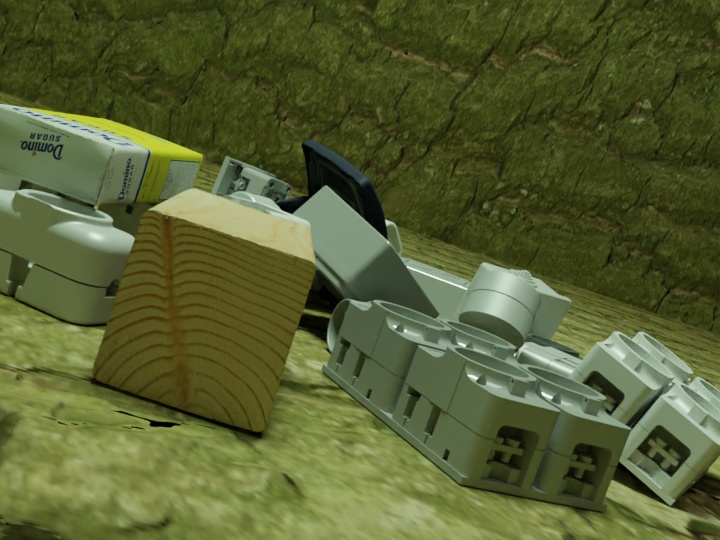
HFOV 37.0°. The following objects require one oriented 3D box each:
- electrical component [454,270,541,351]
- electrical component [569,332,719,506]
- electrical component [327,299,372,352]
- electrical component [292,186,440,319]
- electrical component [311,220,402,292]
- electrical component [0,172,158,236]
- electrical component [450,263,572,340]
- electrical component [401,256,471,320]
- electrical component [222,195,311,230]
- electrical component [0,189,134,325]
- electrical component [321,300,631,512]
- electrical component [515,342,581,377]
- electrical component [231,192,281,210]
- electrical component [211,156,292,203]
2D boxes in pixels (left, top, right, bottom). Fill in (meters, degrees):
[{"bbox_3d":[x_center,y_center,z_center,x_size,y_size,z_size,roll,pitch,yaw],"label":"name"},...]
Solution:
[{"bbox_3d":[0.092,0.061,0.830,0.052,0.073,0.138,25,-25,4],"label":"electrical component"},{"bbox_3d":[0.221,0.102,0.795,0.105,0.060,0.186,42,14,21],"label":"electrical component"},{"bbox_3d":[0.026,0.056,0.803,0.077,0.044,0.079,17,6,-27],"label":"electrical component"},{"bbox_3d":[0.000,0.000,0.896,0.109,0.056,0.108,44,-6,45],"label":"electrical component"},{"bbox_3d":[-0.011,-0.016,1.112,0.059,0.095,0.053,24,-37,39],"label":"electrical component"},{"bbox_3d":[-0.208,-0.040,0.836,0.186,0.060,0.105,19,6,-11],"label":"electrical component"},{"bbox_3d":[0.135,0.046,1.004,0.100,0.099,0.048,15,20,-38],"label":"electrical component"},{"bbox_3d":[0.074,0.027,1.183,0.109,0.056,0.109,21,6,9],"label":"electrical component"},{"bbox_3d":[-0.077,-0.001,0.765,0.050,0.089,0.056,23,7,31],"label":"electrical component"},{"bbox_3d":[-0.186,-0.012,0.649,0.095,0.059,0.054,21,6,18],"label":"electrical component"},{"bbox_3d":[0.067,0.076,0.673,0.105,0.060,0.186,17,6,-29],"label":"electrical component"},{"bbox_3d":[0.150,0.091,0.857,0.056,0.050,0.089,23,7,24],"label":"electrical component"},{"bbox_3d":[-0.084,-0.042,0.906,0.040,0.040,0.078,23,7,31],"label":"electrical component"},{"bbox_3d":[-0.108,-0.081,1.086,0.064,0.042,0.081,25,6,31],"label":"electrical component"}]
